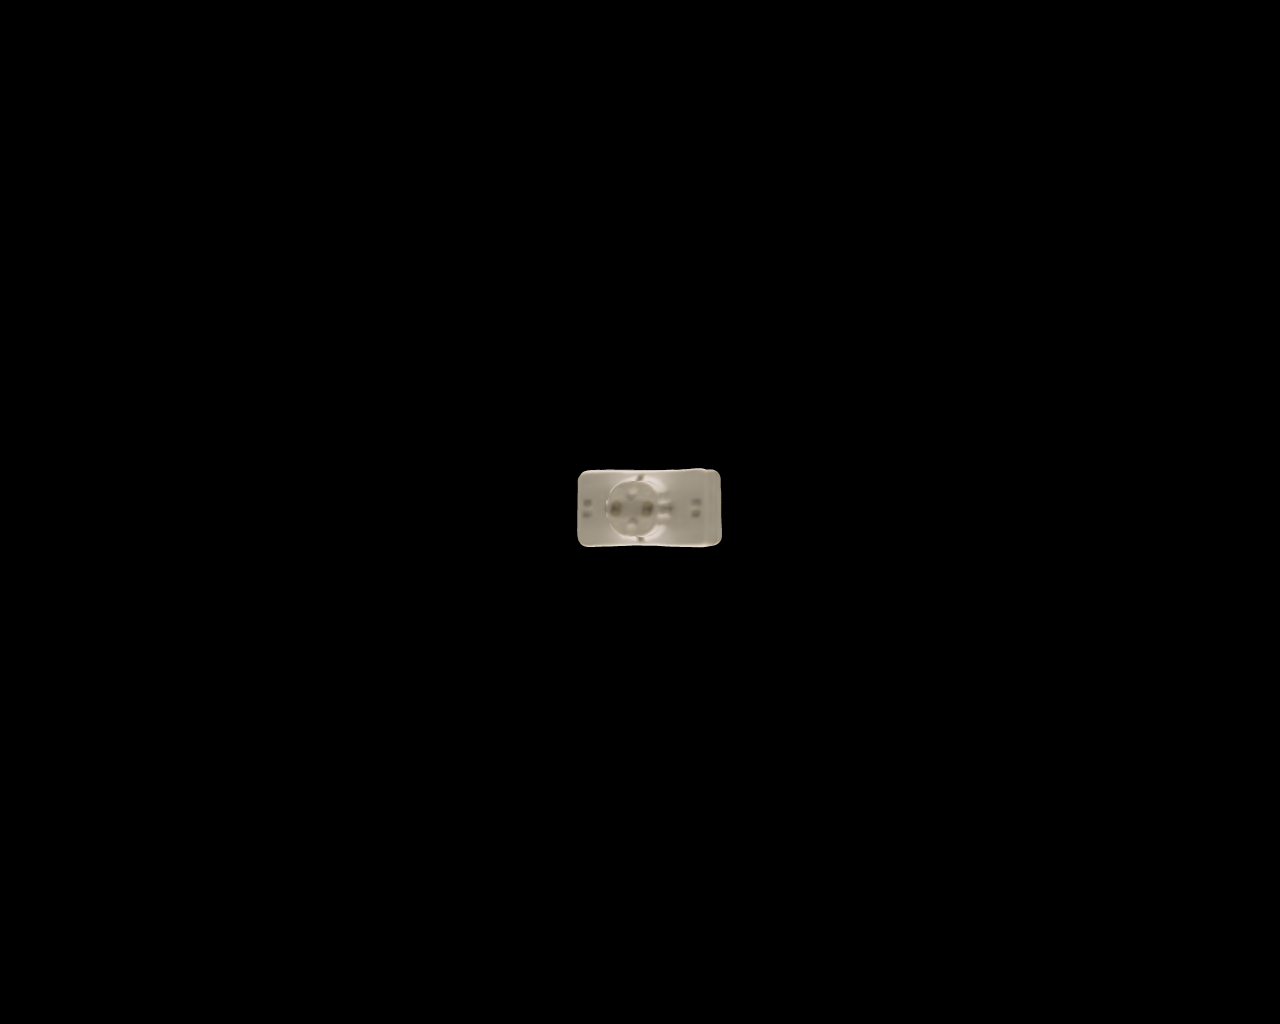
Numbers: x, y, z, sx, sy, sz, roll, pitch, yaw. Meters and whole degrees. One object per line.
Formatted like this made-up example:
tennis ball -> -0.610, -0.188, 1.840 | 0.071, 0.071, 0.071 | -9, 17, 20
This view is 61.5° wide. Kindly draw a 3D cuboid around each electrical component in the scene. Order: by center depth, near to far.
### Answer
electrical component -> 0.001, -0.003, 0.650 | 0.083, 0.047, 0.076 | 0, 0, 17
